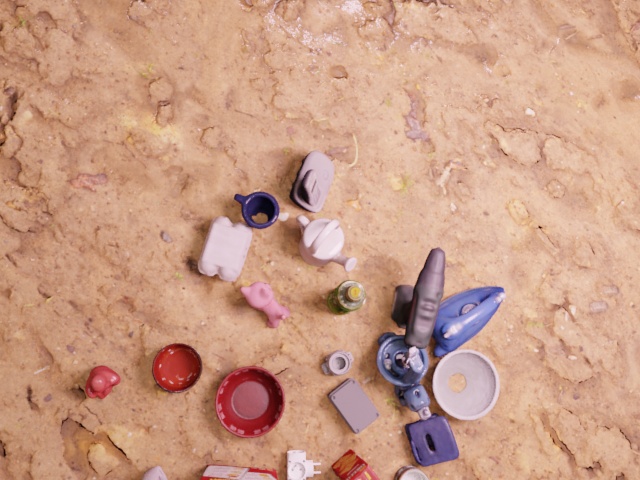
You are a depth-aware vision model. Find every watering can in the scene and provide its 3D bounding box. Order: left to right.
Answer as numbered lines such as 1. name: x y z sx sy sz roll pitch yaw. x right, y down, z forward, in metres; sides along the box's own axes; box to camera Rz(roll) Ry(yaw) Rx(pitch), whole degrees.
1. watering can: 0.014 0.003 1.362 0.173 0.194 0.101 22 77 -2

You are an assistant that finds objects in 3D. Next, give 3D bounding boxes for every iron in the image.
1. iron: 0.373 0.177 1.399 0.258 0.141 0.118 -32 84 -12

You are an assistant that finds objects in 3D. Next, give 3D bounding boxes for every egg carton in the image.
1. egg carton: -0.229 0.022 1.392 0.107 0.069 0.150 15 78 -4

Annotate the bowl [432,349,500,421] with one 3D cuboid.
1. bowl: 0.345 0.351 1.397 0.167 0.074 0.167 1 79 -7

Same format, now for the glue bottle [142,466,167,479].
1. glue bottle: -0.356 0.537 1.225 0.037 0.173 0.078 -31 84 -11

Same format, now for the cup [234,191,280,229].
1. cup: -0.158 -0.070 1.405 0.118 0.095 0.092 29 77 -1

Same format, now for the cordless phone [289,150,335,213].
1. cordless phone: -0.013 -0.155 1.393 0.094 0.185 0.148 18 78 -3

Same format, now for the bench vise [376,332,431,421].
1. bench vise: 0.218 0.305 1.316 0.121 0.219 0.207 -39 86 -12

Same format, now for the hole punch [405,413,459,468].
1. hole punch: 0.264 0.477 1.354 0.101 0.091 0.108 -18 82 -10

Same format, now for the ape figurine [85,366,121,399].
1. ape figurine: -0.494 0.321 1.291 0.078 0.092 0.076 -11 81 -9

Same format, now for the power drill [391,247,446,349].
1. power drill: 0.233 0.142 1.355 0.075 0.208 0.230 12 78 -4

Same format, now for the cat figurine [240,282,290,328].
1. cat figurine: -0.127 0.147 1.356 0.128 0.117 0.067 45 78 3
